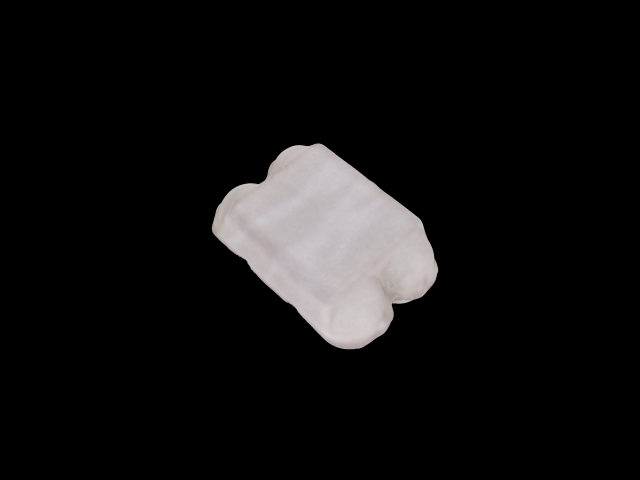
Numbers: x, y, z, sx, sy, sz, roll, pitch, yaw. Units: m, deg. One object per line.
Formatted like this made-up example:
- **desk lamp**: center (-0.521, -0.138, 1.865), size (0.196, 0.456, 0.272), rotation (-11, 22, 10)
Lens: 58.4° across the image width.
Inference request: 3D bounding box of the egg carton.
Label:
- **egg carton**: center (0.004, 0.001, 0.400), size (0.150, 0.069, 0.107), rotation (40, 66, 22)
